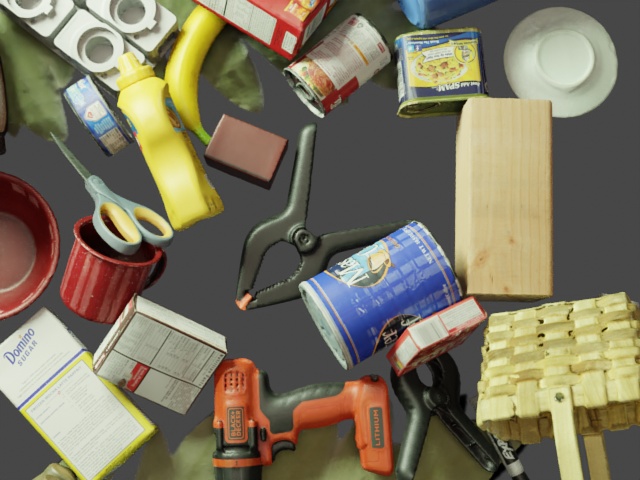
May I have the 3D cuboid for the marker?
[{"bbox_3d":[0.196,0.221,1.140,0.020,0.020,0.121,-27,85,-5],"label":"marker"}]

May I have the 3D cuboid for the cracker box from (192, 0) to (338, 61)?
[{"bbox_3d":[-0.073,-0.315,1.155,0.214,0.072,0.164,32,63,3],"label":"cracker box"}]

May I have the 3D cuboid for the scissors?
[{"bbox_3d":[-0.219,-0.050,1.134,0.096,0.202,0.016,10,123,-37],"label":"scissors"}]

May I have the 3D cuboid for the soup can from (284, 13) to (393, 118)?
[{"bbox_3d":[0.020,-0.191,1.163,0.102,0.068,0.068,-40,86,-7],"label":"soup can"}]

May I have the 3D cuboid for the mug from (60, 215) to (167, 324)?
[{"bbox_3d":[-0.212,0.032,1.114,0.093,0.117,0.082,41,120,33],"label":"mug"}]

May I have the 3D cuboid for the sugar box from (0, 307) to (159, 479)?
[{"bbox_3d":[-0.262,0.165,1.119,0.093,0.048,0.176,-42,82,-7],"label":"sugar box"}]

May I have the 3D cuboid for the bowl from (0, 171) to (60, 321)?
[{"bbox_3d":[-0.351,0.010,1.130,0.162,0.055,0.162,0,83,-2],"label":"bowl"}]

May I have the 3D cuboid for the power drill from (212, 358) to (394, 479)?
[{"bbox_3d":[-0.019,0.213,1.115,0.187,0.057,0.184,-2,86,-3],"label":"power drill"}]

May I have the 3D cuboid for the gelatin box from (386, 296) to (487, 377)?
[{"bbox_3d":[0.119,0.099,1.092,0.089,0.073,0.030,-23,71,-26],"label":"gelatin box"}]

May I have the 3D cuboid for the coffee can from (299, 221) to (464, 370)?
[{"bbox_3d":[0.063,0.057,1.112,0.140,0.103,0.103,-29,85,-8],"label":"coffee can"}]

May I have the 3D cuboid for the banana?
[{"bbox_3d":[-0.129,-0.205,1.178,0.069,0.037,0.198,17,84,-20],"label":"banana"}]

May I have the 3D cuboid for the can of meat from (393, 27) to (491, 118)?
[{"bbox_3d":[0.132,-0.183,1.172,0.102,0.057,0.084,-5,81,-3],"label":"can of meat"}]

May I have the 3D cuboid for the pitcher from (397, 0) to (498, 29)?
[{"bbox_3d":[0.191,-0.334,1.165,0.243,0.149,0.145,-25,108,-2],"label":"pitcher"}]

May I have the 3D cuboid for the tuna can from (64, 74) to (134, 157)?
[{"bbox_3d":[-0.236,-0.132,1.138,0.033,0.086,0.086,-34,85,-4],"label":"tuna can"}]

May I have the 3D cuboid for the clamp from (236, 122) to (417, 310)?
[{"bbox_3d":[-0.008,0.001,1.152,0.164,0.036,0.210,37,86,-4],"label":"clamp"}]

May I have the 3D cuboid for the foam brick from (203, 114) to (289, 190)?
[{"bbox_3d":[-0.080,-0.095,1.155,0.078,0.053,0.051,22,82,0],"label":"foam brick"}]

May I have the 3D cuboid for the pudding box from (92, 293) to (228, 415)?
[{"bbox_3d":[-0.164,0.119,1.099,0.113,0.039,0.090,28,107,-23],"label":"pudding box"}]

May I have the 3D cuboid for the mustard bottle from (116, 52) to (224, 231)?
[{"bbox_3d":[-0.164,-0.106,1.118,0.058,0.096,0.191,-24,93,2],"label":"mustard bottle"}]

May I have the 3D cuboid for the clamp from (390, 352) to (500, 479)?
[{"bbox_3d":[0.110,0.175,1.115,0.120,0.039,0.171,-10,68,-34],"label":"clamp"}]

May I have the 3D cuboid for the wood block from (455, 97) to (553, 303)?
[{"bbox_3d":[0.195,-0.040,1.138,0.090,0.091,0.206,2,82,-2],"label":"wood block"}]
